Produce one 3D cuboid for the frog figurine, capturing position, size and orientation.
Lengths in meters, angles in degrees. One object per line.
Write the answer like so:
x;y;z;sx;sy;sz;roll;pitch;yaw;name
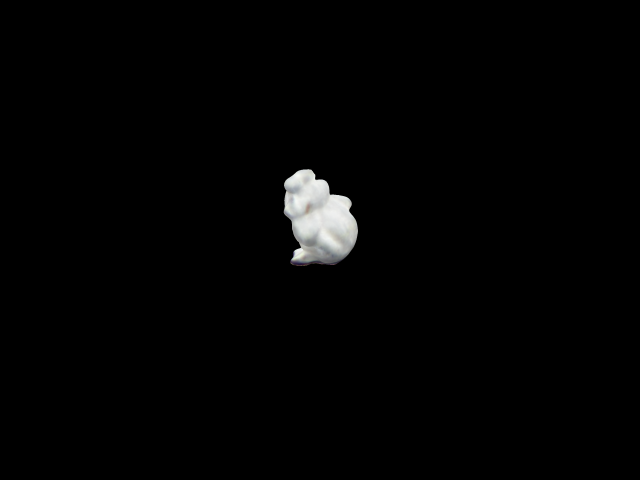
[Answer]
0.003;-0.043;0.850;0.123;0.156;0.139;23;38;33;frog figurine
